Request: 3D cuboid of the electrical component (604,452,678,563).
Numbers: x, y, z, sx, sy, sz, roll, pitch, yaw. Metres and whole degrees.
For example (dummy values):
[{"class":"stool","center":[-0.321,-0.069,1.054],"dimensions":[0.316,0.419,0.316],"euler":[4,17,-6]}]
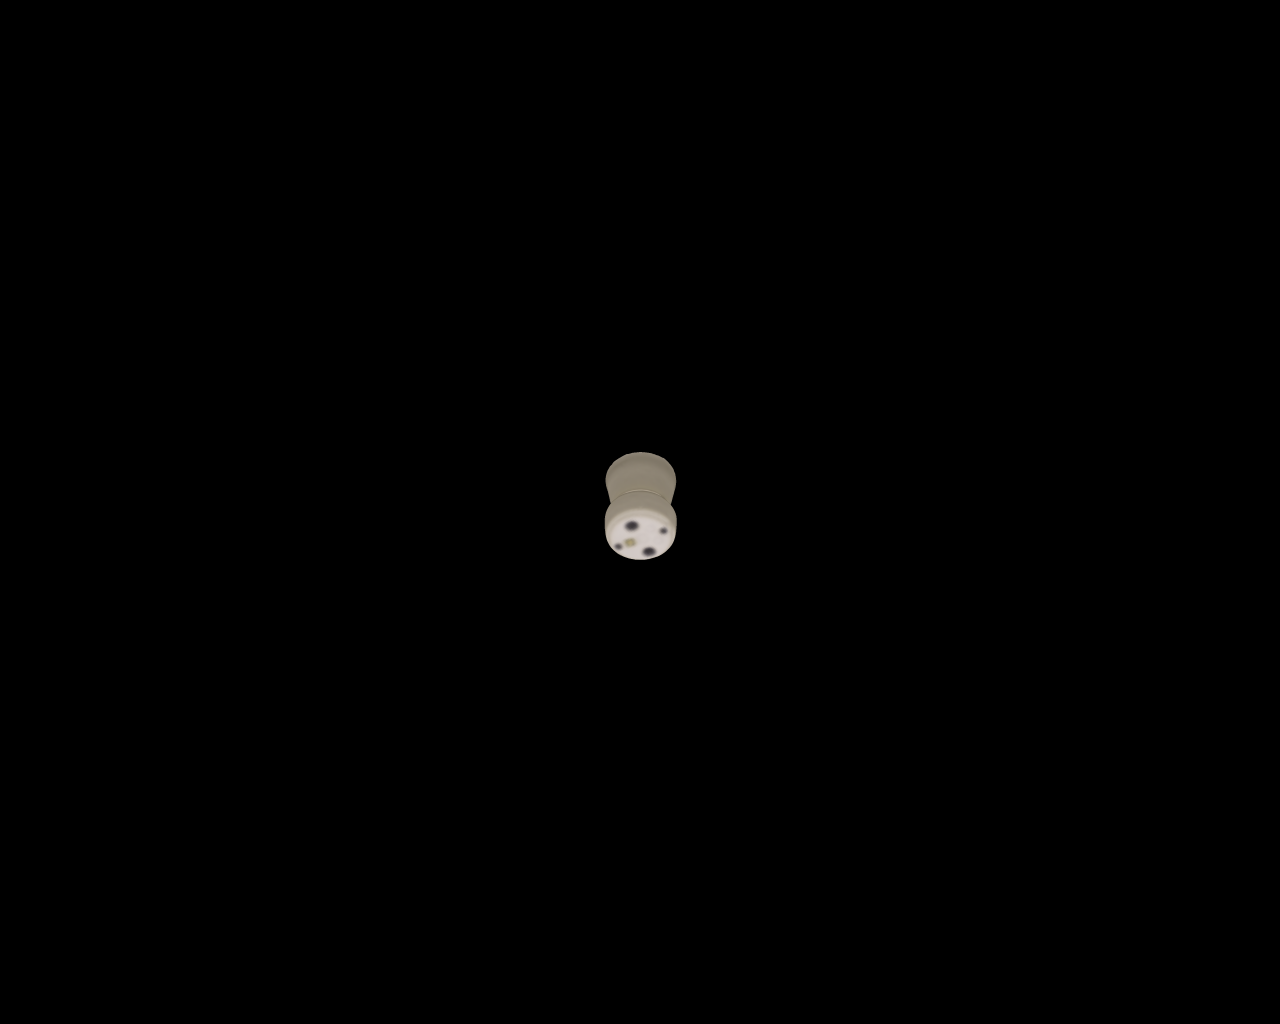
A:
[{"class":"electrical component","center":[0.001,-0.003,0.650],"dimensions":[0.045,0.044,0.055],"euler":[0,43,0]}]
